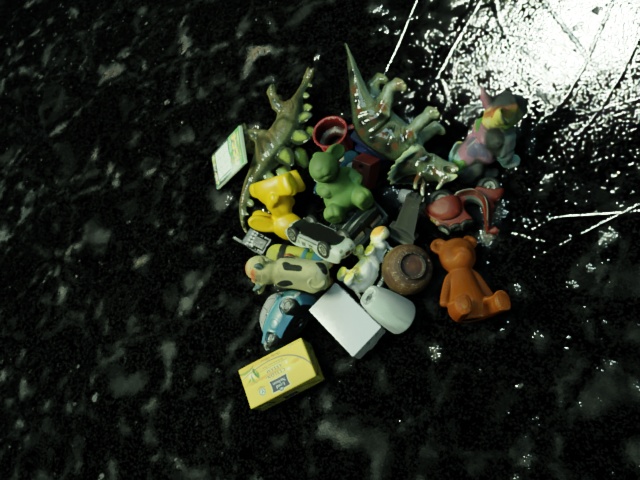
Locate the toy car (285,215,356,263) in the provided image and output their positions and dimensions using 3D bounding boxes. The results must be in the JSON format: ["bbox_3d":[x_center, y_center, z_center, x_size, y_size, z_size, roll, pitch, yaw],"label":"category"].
[{"bbox_3d":[-0.003,-0.004,1.242,0.073,0.056,0.202,-33,36,-27],"label":"toy car"}]

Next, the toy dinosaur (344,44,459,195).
[{"bbox_3d":[0.159,-0.267,1.271,0.405,0.131,0.192,41,90,8],"label":"toy dinosaur"}]

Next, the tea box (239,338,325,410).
[{"bbox_3d":[-0.088,0.307,1.223,0.170,0.068,0.098,-30,61,6],"label":"tea box"}]

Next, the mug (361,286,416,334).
[{"bbox_3d":[0.140,0.139,1.175,0.081,0.107,0.110,-51,28,8],"label":"mug"}]

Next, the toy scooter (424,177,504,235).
[{"bbox_3d":[0.334,-0.060,1.212,0.184,0.075,0.135,-17,65,9],"label":"toy scooter"}]

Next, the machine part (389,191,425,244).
[{"bbox_3d":[0.202,-0.046,1.237,0.084,0.039,0.138,40,131,34],"label":"machine part"}]

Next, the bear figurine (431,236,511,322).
[{"bbox_3d":[0.312,0.071,1.139,0.120,0.132,0.196,-1,71,-6],"label":"bear figurine"}]

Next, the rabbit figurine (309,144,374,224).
[{"bbox_3d":[0.036,-0.148,1.224,0.121,0.170,0.159,-20,54,18],"label":"rabbit figurine"}]

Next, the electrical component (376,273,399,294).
[{"bbox_3d":[0.180,0.078,1.216,0.078,0.045,0.102,25,77,3],"label":"electrical component"}]

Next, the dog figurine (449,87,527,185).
[{"bbox_3d":[0.365,-0.232,1.188,0.192,0.219,0.108,-26,59,8],"label":"dog figurine"}]

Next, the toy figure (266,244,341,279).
[{"bbox_3d":[-0.044,0.050,1.298,0.180,0.089,0.082,10,70,23],"label":"toy figure"}]

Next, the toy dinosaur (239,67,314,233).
[{"bbox_3d":[-0.124,-0.250,1.448,0.199,0.105,0.471,32,93,24],"label":"toy dinosaur"}]

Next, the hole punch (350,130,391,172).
[{"bbox_3d":[0.150,-0.261,1.357,0.116,0.092,0.142,32,79,25],"label":"hole punch"}]

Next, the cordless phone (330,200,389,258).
[{"bbox_3d":[0.062,-0.058,1.320,0.146,0.088,0.184,-47,50,-4],"label":"cordless phone"}]

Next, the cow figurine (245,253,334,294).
[{"bbox_3d":[-0.074,0.077,1.204,0.195,0.127,0.085,8,103,12],"label":"cow figurine"}]

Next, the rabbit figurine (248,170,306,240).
[{"bbox_3d":[-0.101,-0.074,1.345,0.162,0.122,0.173,-22,102,5],"label":"rabbit figurine"}]

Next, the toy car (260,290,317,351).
[{"bbox_3d":[-0.087,0.179,1.260,0.103,0.109,0.161,33,93,37],"label":"toy car"}]

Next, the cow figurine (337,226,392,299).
[{"bbox_3d":[0.122,0.053,1.240,0.167,0.098,0.068,-52,27,-12],"label":"cow figurine"}]

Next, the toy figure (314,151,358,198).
[{"bbox_3d":[0.043,-0.165,1.351,0.154,0.064,0.058,-48,17,-26],"label":"toy figure"}]

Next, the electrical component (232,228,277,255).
[{"bbox_3d":[-0.163,0.006,1.373,0.119,0.074,0.047,27,81,31],"label":"electrical component"}]
